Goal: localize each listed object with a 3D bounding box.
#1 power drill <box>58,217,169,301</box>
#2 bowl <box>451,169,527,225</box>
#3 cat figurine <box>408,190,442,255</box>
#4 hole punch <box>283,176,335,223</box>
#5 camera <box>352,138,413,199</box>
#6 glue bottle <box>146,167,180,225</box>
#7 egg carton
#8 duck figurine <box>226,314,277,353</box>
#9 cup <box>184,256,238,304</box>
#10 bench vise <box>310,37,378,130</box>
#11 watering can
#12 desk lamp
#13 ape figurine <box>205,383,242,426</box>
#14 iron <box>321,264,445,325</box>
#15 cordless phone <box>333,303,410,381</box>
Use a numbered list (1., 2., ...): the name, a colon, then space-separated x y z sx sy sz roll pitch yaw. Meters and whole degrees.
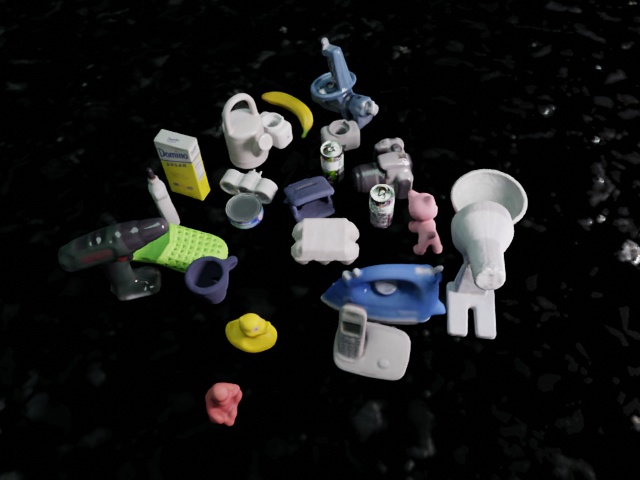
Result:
1. power drill: -0.404 0.039 1.190 0.229 0.208 0.075 -13 56 -5
2. bowl: 0.378 -0.076 1.303 0.167 0.075 0.167 -1 56 2
3. cat figurine: 0.233 -0.047 1.266 0.067 0.118 0.127 -10 56 -3
4. hole punch: -0.028 -0.105 1.336 0.109 0.091 0.101 -20 57 -10
5. camera: 0.144 -0.172 1.365 0.137 0.101 0.143 -10 56 -3
6. glue bottle: -0.364 -0.104 1.305 0.037 0.173 0.078 -27 59 -14
7. egg carton: 0.012 0.005 1.273 0.150 0.069 0.107 -1 56 3
8. duck figurine: -0.142 0.178 1.156 0.104 0.086 0.077 7 57 8
9. cup: -0.221 0.086 1.216 0.118 0.095 0.091 -34 61 -18
10. bench vise: 0.066 -0.400 1.450 0.207 0.220 0.121 20 60 16
11. watering can: -0.180 -0.271 1.393 0.172 0.194 0.101 20 60 16
12. desk lamp: 0.316 0.059 1.132 0.118 0.214 0.203 3 56 6
13. ape figurine: -0.184 0.298 1.074 0.078 0.092 0.076 -36 61 -19
14. iron: 0.127 0.091 1.165 0.258 0.141 0.118 -1 56 3
15. cordless phone: 0.098 0.185 1.077 0.147 0.185 0.094 8 57 9
